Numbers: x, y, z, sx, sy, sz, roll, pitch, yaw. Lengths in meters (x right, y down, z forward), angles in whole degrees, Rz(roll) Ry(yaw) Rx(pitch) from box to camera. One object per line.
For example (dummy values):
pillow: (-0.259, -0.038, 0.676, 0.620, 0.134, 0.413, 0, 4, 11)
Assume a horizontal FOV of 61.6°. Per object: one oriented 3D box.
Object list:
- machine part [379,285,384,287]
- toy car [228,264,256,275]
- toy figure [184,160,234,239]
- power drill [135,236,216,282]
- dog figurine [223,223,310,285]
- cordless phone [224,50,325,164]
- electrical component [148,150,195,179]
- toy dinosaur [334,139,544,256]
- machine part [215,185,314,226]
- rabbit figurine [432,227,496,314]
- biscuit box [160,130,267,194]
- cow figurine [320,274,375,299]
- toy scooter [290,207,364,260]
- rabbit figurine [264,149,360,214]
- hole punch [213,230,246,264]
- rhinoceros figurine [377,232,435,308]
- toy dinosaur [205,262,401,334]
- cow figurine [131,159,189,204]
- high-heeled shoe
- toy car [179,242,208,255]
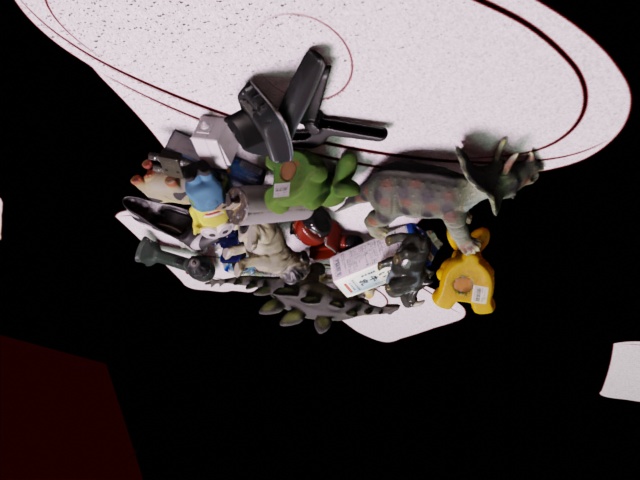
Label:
machine part: (0.110, 0.068, 1.308, 0.139, 0.039, 0.084, 28, 140, -16)
toy car: (-0.146, 0.017, 1.293, 0.103, 0.109, 0.162, 21, 141, -40)
toy figure: (-0.215, -0.079, 1.056, 0.082, 0.089, 0.179, 2, 137, 11)
power drill: (-0.383, 0.053, 1.441, 0.207, 0.086, 0.232, 11, 169, 7)
dog figurine: (-0.092, 0.007, 1.166, 0.190, 0.121, 0.172, 7, 126, -34)
cordless phone: (-0.067, -0.231, 0.858, 0.088, 0.147, 0.184, 10, 122, -39)
electrical component: (-0.284, -0.144, 1.040, 0.094, 0.021, 0.063, 10, 148, 8)
toy dinosaur: (0.173, -0.086, 0.956, 0.405, 0.131, 0.191, 4, 135, 28)
machine part: (-0.095, -0.071, 1.055, 0.243, 0.079, 0.079, -9, 169, -40)
rabbit figurine: (0.293, 0.052, 1.097, 0.122, 0.173, 0.162, -1, 103, 18)
biscuit box: (-0.214, -0.145, 1.087, 0.203, 0.059, 0.063, 23, 147, -11)
cow figurine: (0.055, 0.143, 1.396, 0.168, 0.098, 0.068, 9, 142, 13)
toy scooter: (-0.002, -0.004, 1.208, 0.183, 0.075, 0.135, 32, 147, -33)
rabbit figurine: (0.001, -0.113, 1.006, 0.159, 0.121, 0.170, -14, 165, 33)
hole punch: (-0.216, -0.014, 1.235, 0.092, 0.116, 0.142, 30, 160, -30)
rhinoceros figurine: (0.177, 0.061, 1.080, 0.112, 0.073, 0.190, -10, 133, -11)
toy dinosaur: (-0.042, 0.128, 1.272, 0.472, 0.198, 0.105, 7, 107, 25)
cow figurine: (-0.293, -0.109, 1.161, 0.195, 0.085, 0.127, 5, 150, 24)
high-heeled shoe: (-0.328, -0.050, 1.180, 0.249, 0.086, 0.145, 7, 156, 45)
toy car: (-0.310, -0.017, 1.346, 0.073, 0.056, 0.201, 20, 149, -6)
